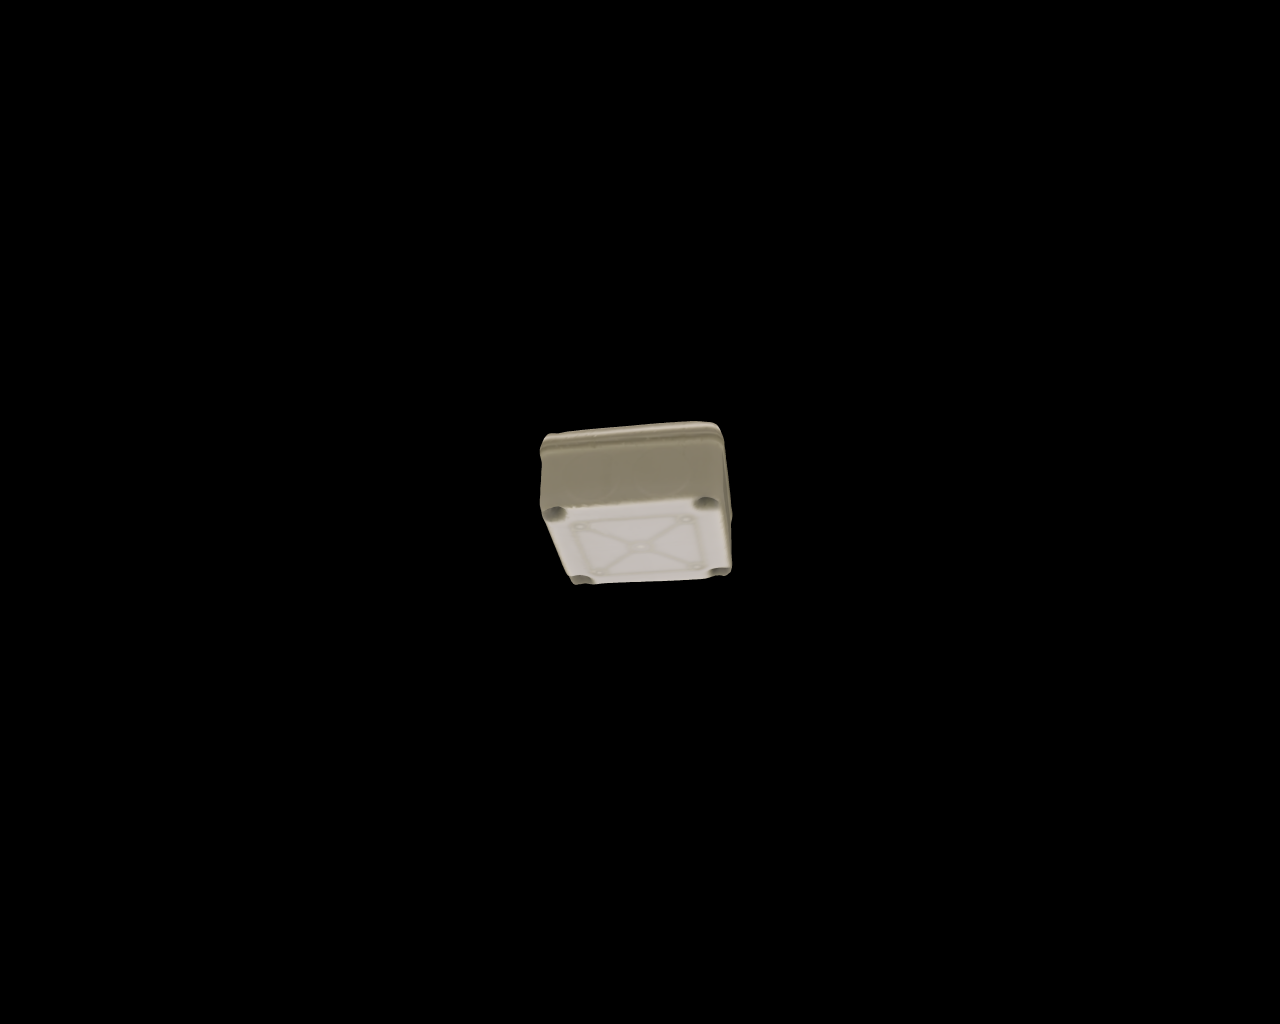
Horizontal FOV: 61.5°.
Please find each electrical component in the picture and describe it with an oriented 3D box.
[{"bbox_3d":[0.001,-0.003,0.650,0.109,0.056,0.108,-4,-29,7],"label":"electrical component"}]
